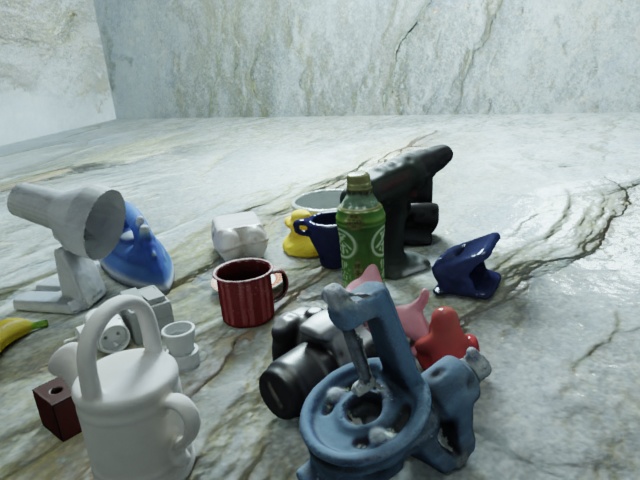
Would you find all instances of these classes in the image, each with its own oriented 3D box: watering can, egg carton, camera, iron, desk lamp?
[{"bbox_3d":[-0.192,0.146,0.556,0.172,0.194,0.101,-2,20,8],"label":"watering can"},{"bbox_3d":[-0.164,-0.008,1.150,0.107,0.069,0.150,-10,21,-15],"label":"egg carton"},{"bbox_3d":[-0.015,0.138,0.676,0.142,0.101,0.137,14,27,41],"label":"camera"},{"bbox_3d":[-0.343,-0.003,1.068,0.119,0.141,0.257,-18,24,-32],"label":"iron"},{"bbox_3d":[-0.420,0.009,0.947,0.203,0.214,0.118,1,21,14],"label":"desk lamp"}]

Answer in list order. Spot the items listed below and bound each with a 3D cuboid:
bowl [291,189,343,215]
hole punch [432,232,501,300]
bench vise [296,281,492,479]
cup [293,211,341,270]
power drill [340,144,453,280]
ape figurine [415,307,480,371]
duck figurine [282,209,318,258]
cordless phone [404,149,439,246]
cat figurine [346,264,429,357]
[{"bbox_3d":[0.022,-0.054,1.229,0.167,0.075,0.167,-4,20,2],"label":"bowl"},{"bbox_3d":[0.234,0.036,0.917,0.100,0.091,0.109,6,23,26],"label":"hole punch"},{"bbox_3d":[0.063,0.123,0.529,0.121,0.220,0.208,14,27,41],"label":"bench vise"},{"bbox_3d":[0.010,0.004,1.045,0.117,0.095,0.092,1,21,14],"label":"cup"},{"bbox_3d":[0.141,-0.048,0.993,0.230,0.208,0.075,-17,23,-30],"label":"power drill"},{"bbox_3d":[0.154,0.123,0.695,0.077,0.092,0.076,1,21,15],"label":"ape figurine"},{"bbox_3d":[-0.031,-0.017,1.122,0.104,0.086,0.078,14,27,40],"label":"duck figurine"},{"bbox_3d":[0.159,-0.085,1.125,0.147,0.185,0.094,-6,20,-4],"label":"cordless phone"},{"bbox_3d":[0.085,0.090,0.760,0.127,0.118,0.067,-2,20,5],"label":"cat figurine"}]
